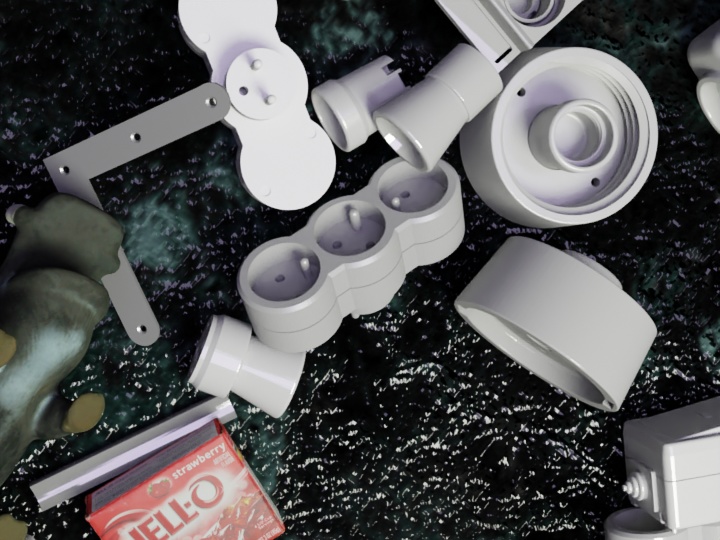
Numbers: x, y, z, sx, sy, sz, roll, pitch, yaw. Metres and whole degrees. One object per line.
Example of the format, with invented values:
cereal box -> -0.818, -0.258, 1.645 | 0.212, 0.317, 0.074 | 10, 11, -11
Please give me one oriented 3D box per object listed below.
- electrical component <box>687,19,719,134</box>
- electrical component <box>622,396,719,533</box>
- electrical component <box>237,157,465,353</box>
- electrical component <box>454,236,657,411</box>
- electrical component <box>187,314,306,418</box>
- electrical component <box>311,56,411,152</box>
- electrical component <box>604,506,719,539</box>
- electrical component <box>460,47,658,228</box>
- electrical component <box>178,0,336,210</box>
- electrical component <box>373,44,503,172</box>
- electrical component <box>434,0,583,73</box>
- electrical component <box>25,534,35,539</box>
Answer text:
electrical component -> 0.242, -0.109, 0.639 | 0.059, 0.054, 0.095 | -37, 101, -5
electrical component -> 0.203, 0.115, 0.650 | 0.096, 0.062, 0.061 | -8, 97, -10
electrical component -> 0.000, 0.000, 0.604 | 0.138, 0.052, 0.073 | -34, 144, -16
electrical component -> 0.114, 0.024, 0.604 | 0.108, 0.108, 0.060 | 37, 82, -12
electrical component -> -0.064, 0.053, 0.603 | 0.055, 0.045, 0.045 | 22, 91, -12
electrical component -> 0.002, -0.095, 0.604 | 0.046, 0.040, 0.040 | -32, 100, -12
electrical component -> 0.221, 0.182, 0.665 | 0.138, 0.052, 0.073 | -8, 97, -10
electrical component -> 0.117, -0.076, 0.616 | 0.108, 0.060, 0.108 | -1, 96, -10
electrical component -> -0.054, -0.098, 0.575 | 0.052, 0.074, 0.138 | -22, 99, -8
electrical component -> 0.045, -0.090, 0.581 | 0.065, 0.044, 0.044 | -44, 101, -8
electrical component -> 0.061, -0.180, 0.594 | 0.079, 0.063, 0.121 | -43, 101, -4
electrical component -> -0.209, 0.165, 0.581 | 0.078, 0.057, 0.058 | -23, 99, -8
